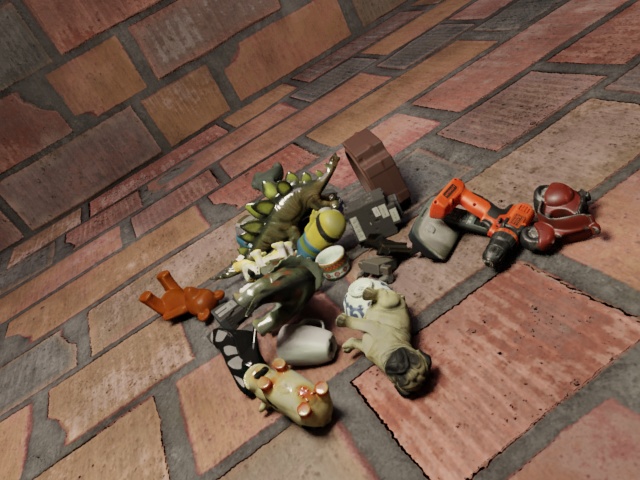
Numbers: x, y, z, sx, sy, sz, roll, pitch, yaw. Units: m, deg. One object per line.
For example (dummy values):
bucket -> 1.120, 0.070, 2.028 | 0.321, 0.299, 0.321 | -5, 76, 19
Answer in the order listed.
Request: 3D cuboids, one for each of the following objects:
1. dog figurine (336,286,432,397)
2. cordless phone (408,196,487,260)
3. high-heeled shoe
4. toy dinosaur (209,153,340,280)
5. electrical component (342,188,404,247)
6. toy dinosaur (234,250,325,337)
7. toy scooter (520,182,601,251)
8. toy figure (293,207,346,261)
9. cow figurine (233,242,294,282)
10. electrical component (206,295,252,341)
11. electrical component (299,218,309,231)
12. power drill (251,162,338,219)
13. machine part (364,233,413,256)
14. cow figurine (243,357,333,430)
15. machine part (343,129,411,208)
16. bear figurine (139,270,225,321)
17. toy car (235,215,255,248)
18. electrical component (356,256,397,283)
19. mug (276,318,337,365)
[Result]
dog figurine -> 0.148, 0.177, 0.971 | 0.191, 0.121, 0.172 | 27, 63, 41
cordless phone -> 0.298, -0.013, 1.155 | 0.184, 0.088, 0.146 | 15, 48, 27
high-heeled shoe -> -0.185, 0.265, 1.172 | 0.249, 0.086, 0.145 | -24, 58, 56
toy dinosaur -> -0.106, -0.047, 1.433 | 0.471, 0.198, 0.105 | -53, 20, 5
electrical component -> 0.135, -0.059, 1.322 | 0.134, 0.114, 0.058 | -21, 33, 8
toy dinosaur -> -0.069, 0.103, 1.121 | 0.192, 0.131, 0.405 | -40, 4, -7
toy scooter -> 0.476, -0.047, 1.039 | 0.135, 0.075, 0.184 | -2, 42, 41
toy figure -> 0.000, -0.003, 1.343 | 0.180, 0.082, 0.089 | -52, 56, 30
cow figurine -> -0.139, 0.071, 1.366 | 0.167, 0.098, 0.068 | -23, -11, 21
electrical component -> -0.235, 0.194, 1.319 | 0.119, 0.047, 0.075 | -35, 28, -14
electrical component -> -0.031, -0.043, 1.543 | 0.094, 0.021, 0.063 | -12, 32, 30
power drill -> -0.092, -0.135, 1.561 | 0.232, 0.085, 0.207 | -29, 58, -14
machine part -> 0.152, 0.014, 1.249 | 0.084, 0.039, 0.139 | -6, 14, -22
cow figurine -> -0.060, 0.278, 0.973 | 0.195, 0.127, 0.085 | 18, 53, 36
machine part -> 0.146, -0.179, 1.416 | 0.087, 0.200, 0.202 | -31, 29, 1
bear figurine -> -0.360, 0.152, 1.418 | 0.196, 0.131, 0.120 | -10, 37, 42
toy car -> -0.197, -0.026, 1.584 | 0.109, 0.102, 0.162 | -39, 32, -20
electrical component -> 0.128, 0.066, 1.207 | 0.102, 0.045, 0.078 | 7, 17, 44
mug -> -0.018, 0.205, 1.083 | 0.107, 0.080, 0.109 | 0, 34, 25
